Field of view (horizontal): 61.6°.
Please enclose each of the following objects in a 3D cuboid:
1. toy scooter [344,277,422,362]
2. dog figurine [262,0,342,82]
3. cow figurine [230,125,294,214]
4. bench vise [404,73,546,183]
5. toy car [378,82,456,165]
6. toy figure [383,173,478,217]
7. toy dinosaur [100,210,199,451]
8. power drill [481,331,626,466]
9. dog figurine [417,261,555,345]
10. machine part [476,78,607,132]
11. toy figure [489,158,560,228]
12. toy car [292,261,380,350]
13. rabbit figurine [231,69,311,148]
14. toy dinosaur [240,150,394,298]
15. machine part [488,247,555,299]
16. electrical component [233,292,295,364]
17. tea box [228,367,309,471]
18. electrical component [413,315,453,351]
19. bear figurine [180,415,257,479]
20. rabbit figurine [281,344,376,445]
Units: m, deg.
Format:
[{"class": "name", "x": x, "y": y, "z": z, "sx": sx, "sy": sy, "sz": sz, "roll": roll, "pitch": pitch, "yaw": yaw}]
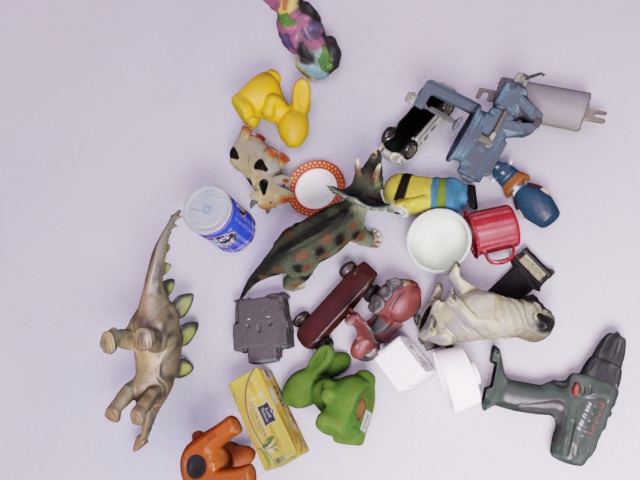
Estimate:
[{"class": "toy scooter", "x": 0.106, "y": 0.134, "z": 0.977, "sx": 0.184, "sy": 0.135, "sz": 0.075, "roll": -51, "pitch": 49, "yaw": -4}, {"class": "dog figurine", "x": -0.046, "y": -0.471, "z": 1.167, "sx": 0.108, "sy": 0.219, "sz": 0.191, "roll": -31, "pitch": 67, "yaw": 7}, {"class": "cow figurine", "x": -0.127, "y": -0.143, "z": 1.151, "sx": 0.195, "sy": 0.085, "sz": 0.127, "roll": 44, "pitch": 106, "yaw": 30}, {"class": "bench vise", "x": 0.280, "y": -0.236, "z": 1.005, "sx": 0.241, "sy": 0.129, "sz": 0.223, "roll": 28, "pitch": 107, "yaw": 3}, {"class": "toy car", "x": 0.204, "y": -0.241, "z": 1.115, "sx": 0.074, "sy": 0.056, "sz": 0.201, "roll": 41, "pitch": 90, "yaw": 28}, {"class": "toy figure", "x": 0.214, "y": -0.088, "z": 1.053, "sx": 0.180, "sy": 0.082, "sz": 0.089, "roll": -2, "pitch": 61, "yaw": 19}, {"class": "toy dinosaur", "x": -0.316, "y": 0.180, "z": 1.026, "sx": 0.105, "sy": 0.198, "sz": 0.470, "roll": 11, "pitch": 100, "yaw": 14}, {"class": "power drill", "x": 0.388, "y": 0.242, "z": 0.909, "sx": 0.207, "sy": 0.086, "sz": 0.232, "roll": 15, "pitch": 80, "yaw": 11}, {"class": "dog figurine", "x": 0.283, "y": 0.148, "z": 0.930, "sx": 0.191, "sy": 0.172, "sz": 0.121, "roll": 26, "pitch": 51, "yaw": 0}, {"class": "machine part", "x": 0.431, "y": -0.266, "z": 1.052, "sx": 0.243, "sy": 0.079, "sz": 0.079, "roll": 18, "pitch": 78, "yaw": 20}, {"class": "toy figure", "x": 0.384, "y": -0.090, "z": 1.020, "sx": 0.064, "sy": 0.057, "sz": 0.155, "roll": -33, "pitch": 63, "yaw": -4}, {"class": "toy car", "x": 0.034, "y": 0.130, "z": 1.045, "sx": 0.202, "sy": 0.053, "sz": 0.089, "roll": -48, "pitch": 58, "yaw": 1}, {"class": "rabbit figurine", "x": -0.086, "y": -0.282, "z": 1.191, "sx": 0.162, "sy": 0.122, "sz": 0.173, "roll": -41, "pitch": 81, "yaw": -10}, {"class": "toy dinosaur", "x": -0.009, "y": -0.004, "z": 1.025, "sx": 0.405, "sy": 0.192, "sz": 0.131, "roll": -37, "pitch": 66, "yaw": 0}, {"class": "machine part", "x": 0.355, "y": 0.081, "z": 0.985, "sx": 0.139, "sy": 0.039, "sz": 0.084, "roll": -43, "pitch": 76, "yaw": -3}, {"class": "electrical component", "x": -0.112, "y": 0.177, "z": 1.066, "sx": 0.115, "sy": 0.058, "sz": 0.134, "roll": -11, "pitch": 70, "yaw": 13}, {"class": "tea box", "x": -0.095, "y": 0.328, "z": 0.993, "sx": 0.068, "sy": 0.098, "sz": 0.170, "roll": -30, "pitch": 66, "yaw": 3}, {"class": "electrical component", "x": 0.215, "y": 0.178, "z": 0.999, "sx": 0.063, "sy": 0.021, "sz": 0.094, "roll": -24, "pitch": 70, "yaw": 7}, {"class": "bear figurine", "x": -0.155, "y": 0.385, "z": 0.938, "sx": 0.132, "sy": 0.195, "sz": 0.120, "roll": -26, "pitch": 64, "yaw": 7}, {"class": "rabbit figurine", "x": 0.006, "y": 0.272, "z": 0.978, "sx": 0.170, "sy": 0.121, "sz": 0.159, "roll": 8, "pitch": 71, "yaw": 32}]
